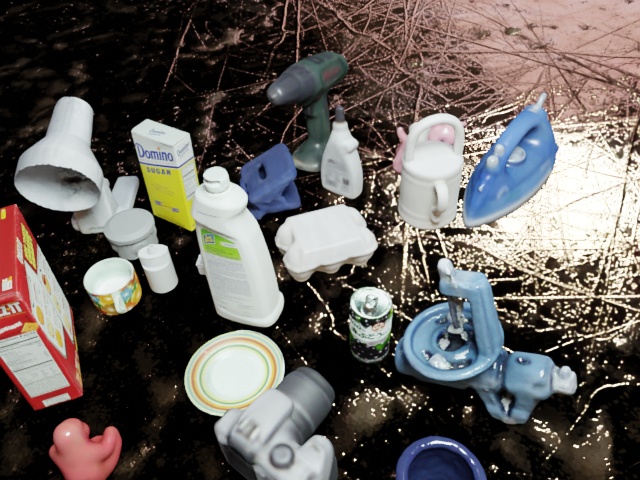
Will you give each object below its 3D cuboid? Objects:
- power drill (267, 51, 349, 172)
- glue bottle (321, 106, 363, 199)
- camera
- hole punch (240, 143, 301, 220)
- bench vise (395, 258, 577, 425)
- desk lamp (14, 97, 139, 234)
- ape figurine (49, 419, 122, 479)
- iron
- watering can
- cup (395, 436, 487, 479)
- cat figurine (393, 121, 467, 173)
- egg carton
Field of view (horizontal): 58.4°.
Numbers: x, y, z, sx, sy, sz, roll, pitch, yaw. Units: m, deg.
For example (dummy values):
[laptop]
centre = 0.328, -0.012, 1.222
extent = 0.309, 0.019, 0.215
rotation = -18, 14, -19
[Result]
[power drill]
centre = -0.017, -0.235, 1.047
extent = 0.075, 0.209, 0.230
rotation = 18, 48, 21
[glue bottle]
centre = 0.037, -0.154, 0.986
extent = 0.078, 0.173, 0.037
rotation = 25, 51, 26
[camera]
centre = -0.032, 0.217, 0.664
extent = 0.142, 0.101, 0.137
rotation = 26, 52, 27
[hole punch]
centre = -0.091, -0.105, 1.002
extent = 0.101, 0.091, 0.108
rotation = -13, 45, -9
[bench vise]
centre = 0.195, 0.110, 0.675
extent = 0.207, 0.220, 0.121
rotation = 4, 45, 7
[desk lamp]
centre = -0.391, -0.109, 0.936
extent = 0.118, 0.214, 0.203
rotation = -4, 44, 0
[ape figurine]
centre = -0.277, 0.239, 0.661
extent = 0.077, 0.092, 0.076
rotation = 0, 44, 3
[iron]
centre = 0.323, -0.141, 0.980
extent = 0.118, 0.141, 0.259
rotation = 27, 52, 27
[watering can]
centre = 0.178, -0.124, 0.933
extent = 0.101, 0.194, 0.172
rotation = -22, 47, -18
[cup]
centre = 0.122, 0.280, 0.595
extent = 0.091, 0.095, 0.118
rotation = 4, 45, 8
[cat figurine]
centre = 0.200, -0.182, 1.045
extent = 0.127, 0.118, 0.067
rotation = 4, 45, 8
[egg carton]
centre = 0.008, 0.003, 0.902
extent = 0.150, 0.069, 0.107
rotation = -16, 46, -12
